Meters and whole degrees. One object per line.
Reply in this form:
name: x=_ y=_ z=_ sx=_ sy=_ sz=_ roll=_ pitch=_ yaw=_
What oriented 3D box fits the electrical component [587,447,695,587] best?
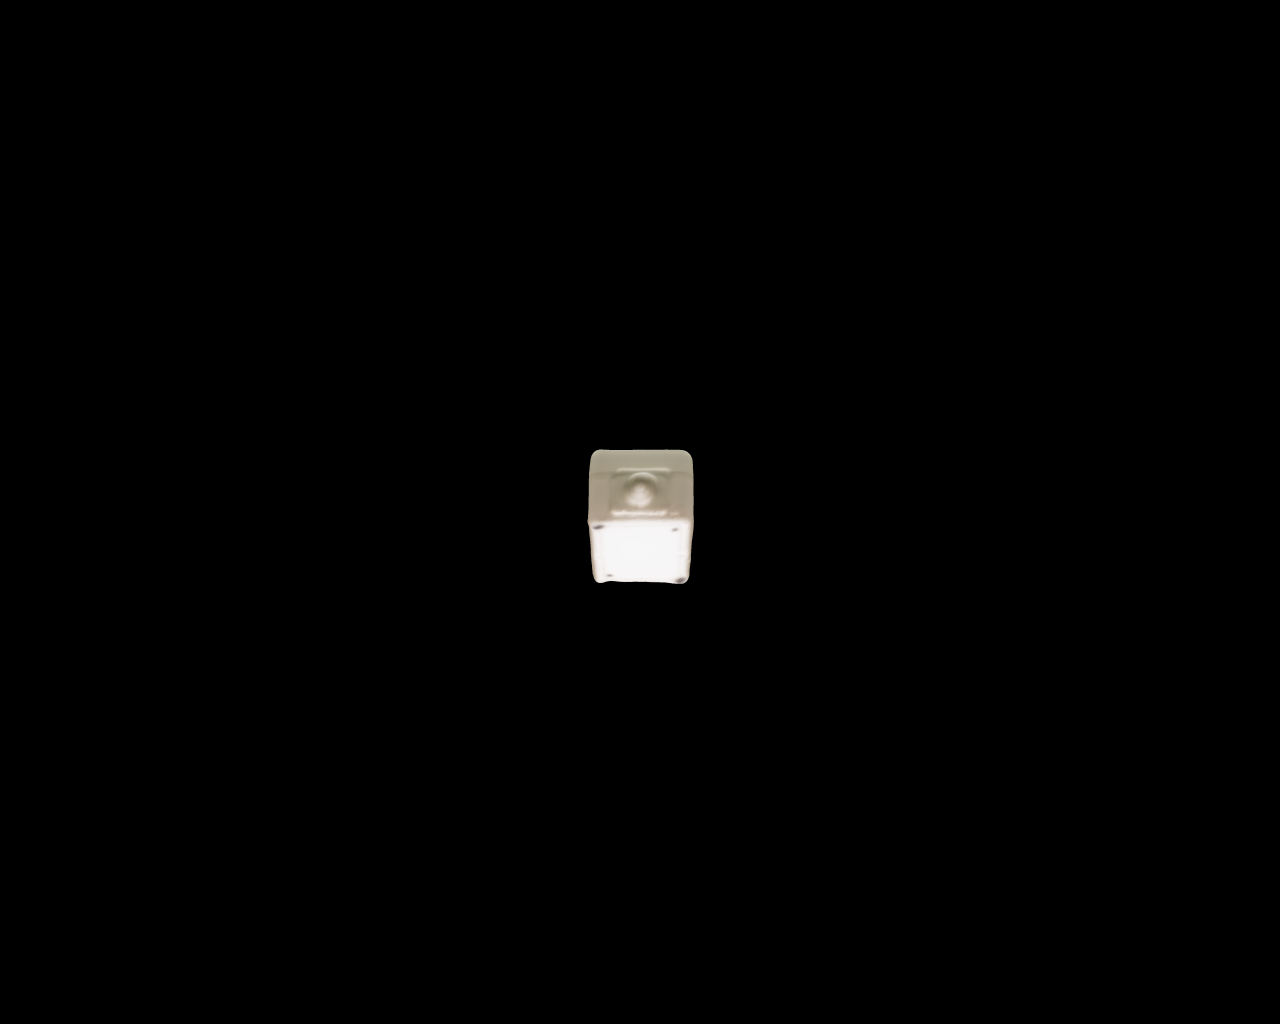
electrical component: x=0.001 y=-0.003 z=0.650 sx=0.062 sy=0.061 sz=0.096 roll=0 pitch=-32 yaw=0
